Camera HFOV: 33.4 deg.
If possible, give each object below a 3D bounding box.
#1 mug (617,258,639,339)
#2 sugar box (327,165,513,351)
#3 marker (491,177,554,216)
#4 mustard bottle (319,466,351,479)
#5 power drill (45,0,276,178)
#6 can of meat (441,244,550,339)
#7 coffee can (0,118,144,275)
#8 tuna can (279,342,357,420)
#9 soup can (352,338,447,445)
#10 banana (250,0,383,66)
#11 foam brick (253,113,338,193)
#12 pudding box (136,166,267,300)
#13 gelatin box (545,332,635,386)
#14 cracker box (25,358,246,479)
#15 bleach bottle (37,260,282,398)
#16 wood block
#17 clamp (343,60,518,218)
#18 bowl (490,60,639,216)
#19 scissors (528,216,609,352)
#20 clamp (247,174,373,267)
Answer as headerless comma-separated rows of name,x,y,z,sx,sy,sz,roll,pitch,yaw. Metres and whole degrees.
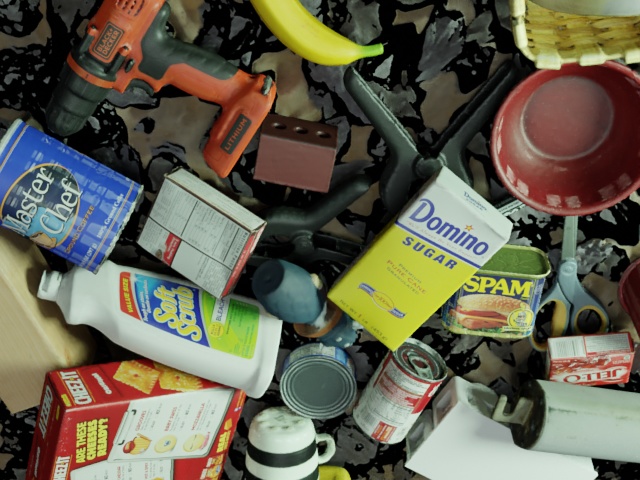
mug,0.371,0.067,1.092,0.117,0.081,0.093,-14,117,10
sugar box,0.096,0.021,1.052,0.093,0.048,0.176,39,121,-4
marker,0.182,-0.031,1.084,0.121,0.020,0.020,-27,114,17
mustard bottle,0.007,0.363,1.289,0.096,0.058,0.191,-12,117,5
power drill,-0.151,-0.139,1.020,0.187,0.057,0.185,31,116,-13
can of meat,0.179,0.052,1.110,0.102,0.057,0.084,6,121,0
coffee can,-0.260,-0.042,1.054,0.140,0.102,0.103,29,116,-12
tuna can,-0.001,0.156,1.189,0.086,0.033,0.086,1,119,2
soup can,0.086,0.166,1.171,0.068,0.068,0.102,24,118,-10
banana,-0.029,-0.226,0.981,0.069,0.037,0.197,-42,111,6
foam brick,-0.023,-0.085,1.046,0.078,0.053,0.051,10,119,-3
pudding box,-0.122,-0.007,1.083,0.113,0.039,0.090,32,116,9
gelatin box,0.288,0.130,1.144,0.089,0.030,0.073,-5,147,6
cracker box,-0.198,0.208,1.152,0.213,0.072,0.164,-4,125,-34
bleach bottle,-0.169,0.085,1.112,0.250,0.102,0.068,16,145,-11
wood block,-0.330,0.068,1.127,0.091,0.090,0.206,-20,117,13
clamp,0.096,-0.083,1.047,0.164,0.036,0.210,4,121,-5
bowl,0.241,-0.106,1.018,0.162,0.055,0.162,1,119,2
scissors,0.276,0.037,1.118,0.096,0.016,0.202,12,119,-5
clamp,-0.007,0.001,1.102,0.172,0.039,0.120,-15,120,19
